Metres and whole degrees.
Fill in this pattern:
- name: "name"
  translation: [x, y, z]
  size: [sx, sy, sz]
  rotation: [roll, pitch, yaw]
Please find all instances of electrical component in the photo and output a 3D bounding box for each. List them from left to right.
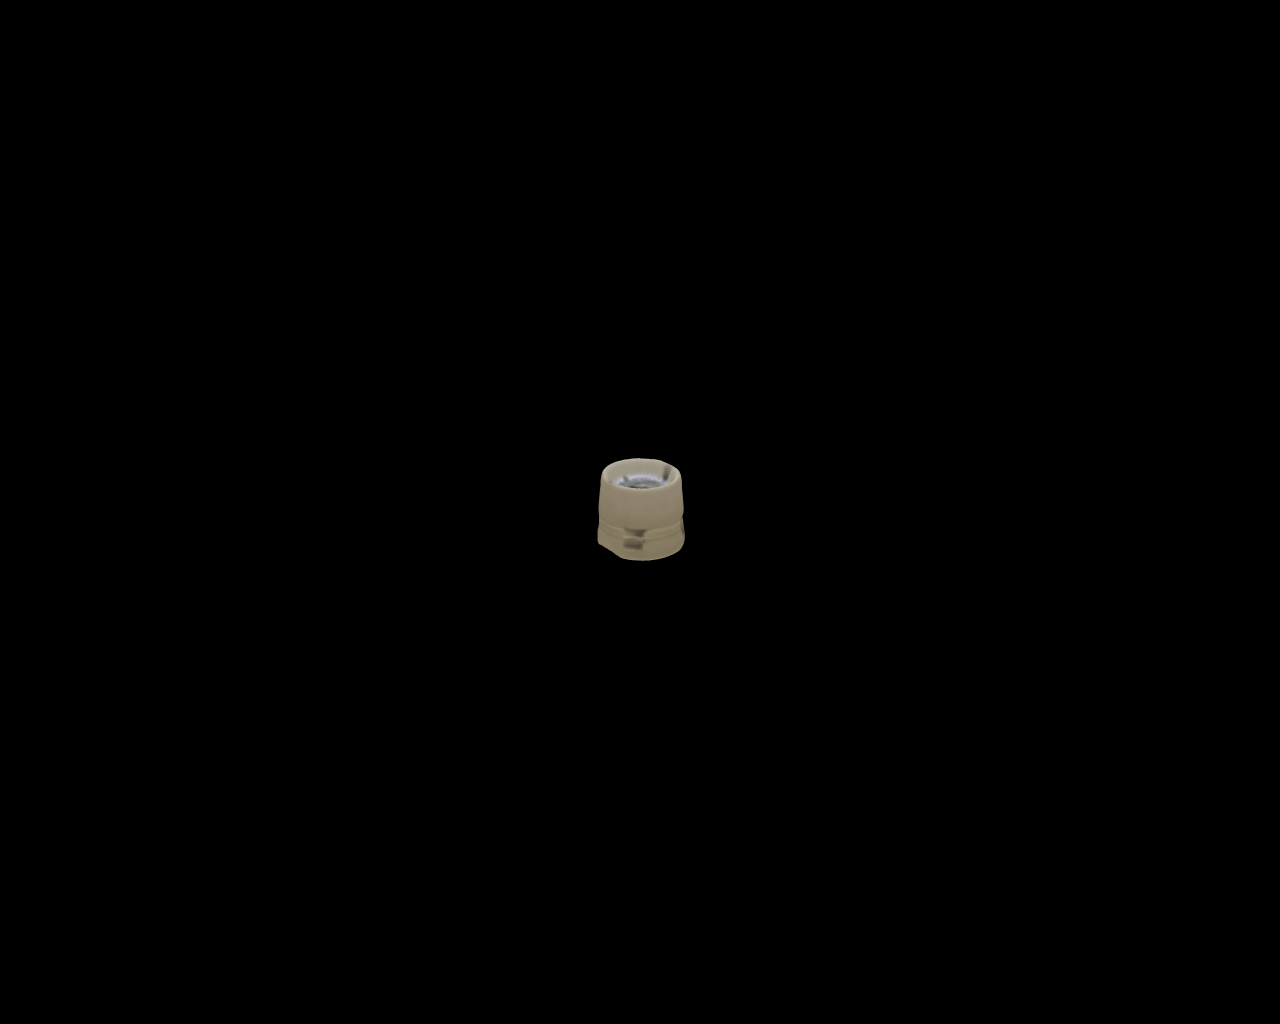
- name: "electrical component"
  translation: [0.001, -0.003, 0.650]
  size: [0.055, 0.047, 0.055]
  rotation: [0, 26, 0]
